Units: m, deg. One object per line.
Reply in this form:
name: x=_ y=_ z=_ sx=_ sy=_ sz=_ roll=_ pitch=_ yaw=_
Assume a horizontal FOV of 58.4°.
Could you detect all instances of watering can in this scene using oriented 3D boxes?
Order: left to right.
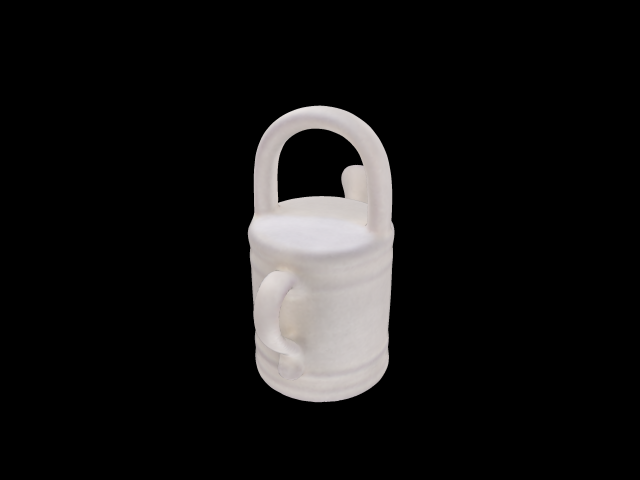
watering can: x=0.002 y=0.001 z=0.401 sx=0.101 sy=0.194 sz=0.173 roll=0 pitch=26 yaw=1
